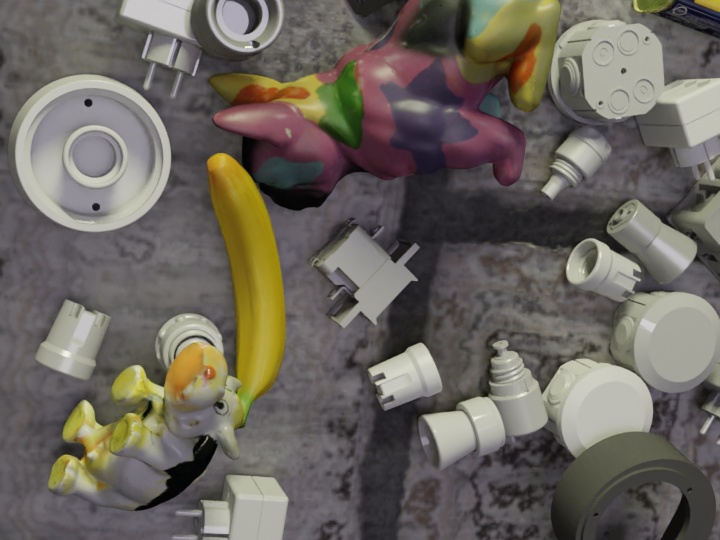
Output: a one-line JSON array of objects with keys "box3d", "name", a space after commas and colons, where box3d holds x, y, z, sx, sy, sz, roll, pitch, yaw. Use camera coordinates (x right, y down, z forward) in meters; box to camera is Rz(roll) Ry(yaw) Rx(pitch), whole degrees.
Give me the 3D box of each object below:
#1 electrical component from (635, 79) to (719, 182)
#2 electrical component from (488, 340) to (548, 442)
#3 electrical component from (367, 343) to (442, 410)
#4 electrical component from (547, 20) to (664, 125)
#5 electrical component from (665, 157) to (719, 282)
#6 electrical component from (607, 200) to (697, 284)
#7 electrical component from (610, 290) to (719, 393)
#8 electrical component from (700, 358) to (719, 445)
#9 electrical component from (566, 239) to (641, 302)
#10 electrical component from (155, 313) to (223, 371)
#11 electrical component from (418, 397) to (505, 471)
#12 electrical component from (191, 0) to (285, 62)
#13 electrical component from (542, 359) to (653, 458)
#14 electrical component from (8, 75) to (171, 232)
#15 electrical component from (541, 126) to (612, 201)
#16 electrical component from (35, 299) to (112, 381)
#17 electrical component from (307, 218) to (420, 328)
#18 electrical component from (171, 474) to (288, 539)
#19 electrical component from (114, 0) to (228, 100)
[{"box3d": [0.259, -0.105, 0.839, 0.047, 0.066, 0.076, -26, 105, -12], "name": "electrical component"}, {"box3d": [0.120, 0.093, 0.840, 0.040, 0.040, 0.078, -20, 103, -13], "name": "electrical component"}, {"box3d": [0.033, 0.082, 0.813, 0.046, 0.040, 0.040, -22, 104, -8], "name": "electrical component"}, {"box3d": [0.188, -0.150, 0.818, 0.080, 0.051, 0.080, -3, 99, -16], "name": "electrical component"}, {"box3d": [0.357, -0.014, 0.886, 0.186, 0.060, 0.105, 44, 84, -18], "name": "electrical component"}, {"box3d": [0.230, -0.025, 0.856, 0.065, 0.044, 0.044, 37, 86, -14], "name": "electrical component"}, {"box3d": [0.246, 0.055, 0.867, 0.080, 0.051, 0.080, -3, 99, -17], "name": "electrical component"}, {"box3d": [0.311, 0.109, 0.897, 0.066, 0.047, 0.076, 33, 88, -19], "name": "electrical component"}, {"box3d": [0.193, 0.002, 0.850, 0.046, 0.040, 0.040, 23, 91, -25], "name": "electrical component"}, {"box3d": [-0.116, 0.058, 0.750, 0.048, 0.062, 0.048, -3, 99, -16], "name": "electrical component"}, {"box3d": [0.078, 0.125, 0.829, 0.055, 0.045, 0.045, -16, 103, -15], "name": "electrical component"}, {"box3d": [-0.077, -0.162, 0.685, 0.055, 0.047, 0.055, -3, 99, -17], "name": "electrical component"}, {"box3d": [0.187, 0.112, 0.858, 0.080, 0.051, 0.080, -3, 99, -17], "name": "electrical component"}, {"box3d": [-0.177, -0.075, 0.712, 0.108, 0.060, 0.108, -3, 99, -17], "name": "electrical component"}, {"box3d": [0.164, -0.080, 0.830, 0.035, 0.035, 0.061, 42, 88, -18], "name": "electrical component"}, {"box3d": [-0.195, 0.048, 0.737, 0.040, 0.040, 0.046, 24, 84, -19], "name": "electrical component"}, {"box3d": [0.000, 0.000, 0.789, 0.064, 0.042, 0.081, 45, 84, -15], "name": "electrical component"}, {"box3d": [-0.098, 0.187, 0.783, 0.077, 0.047, 0.065, 8, 96, -18], "name": "electrical component"}, {"box3d": [-0.124, -0.154, 0.724, 0.083, 0.047, 0.075, 17, 93, -19], "name": "electrical component"}]
